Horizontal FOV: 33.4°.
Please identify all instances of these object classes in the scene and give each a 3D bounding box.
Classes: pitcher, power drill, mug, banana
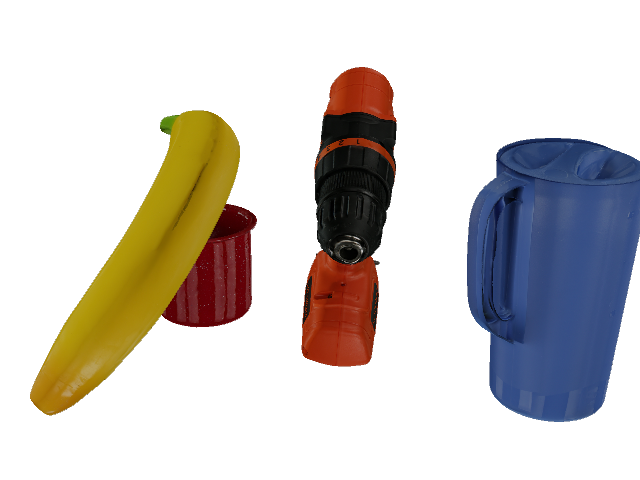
[{"bbox_3d":[0.206,0.038,0.958,0.149,0.243,0.145,6,22,10],"label":"pitcher"},{"bbox_3d":[0.020,-0.001,0.742,0.057,0.188,0.184,8,41,1],"label":"power drill"},{"bbox_3d":[-0.111,0.022,0.898,0.117,0.081,0.093,-4,22,-10],"label":"mug"},{"bbox_3d":[-0.078,-0.003,0.517,0.037,0.197,0.070,37,-44,-19],"label":"banana"}]

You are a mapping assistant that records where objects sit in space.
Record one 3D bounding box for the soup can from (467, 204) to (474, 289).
[{"bbox_3d":[0.196,0.011,1.163,0.068,0.102,0.068,-1,33,1],"label":"soup can"}]
